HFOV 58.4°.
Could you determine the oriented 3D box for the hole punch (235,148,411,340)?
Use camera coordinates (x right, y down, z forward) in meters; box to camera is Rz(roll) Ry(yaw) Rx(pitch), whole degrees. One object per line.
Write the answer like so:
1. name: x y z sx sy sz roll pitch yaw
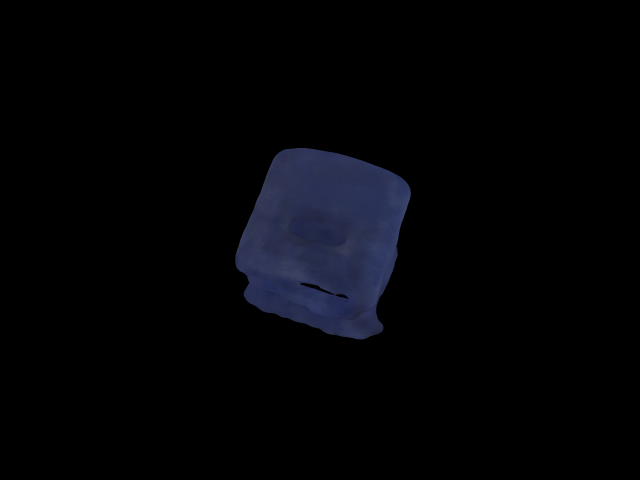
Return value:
1. hole punch: 0.004 0.001 0.400 0.108 0.091 0.101 16 51 13
